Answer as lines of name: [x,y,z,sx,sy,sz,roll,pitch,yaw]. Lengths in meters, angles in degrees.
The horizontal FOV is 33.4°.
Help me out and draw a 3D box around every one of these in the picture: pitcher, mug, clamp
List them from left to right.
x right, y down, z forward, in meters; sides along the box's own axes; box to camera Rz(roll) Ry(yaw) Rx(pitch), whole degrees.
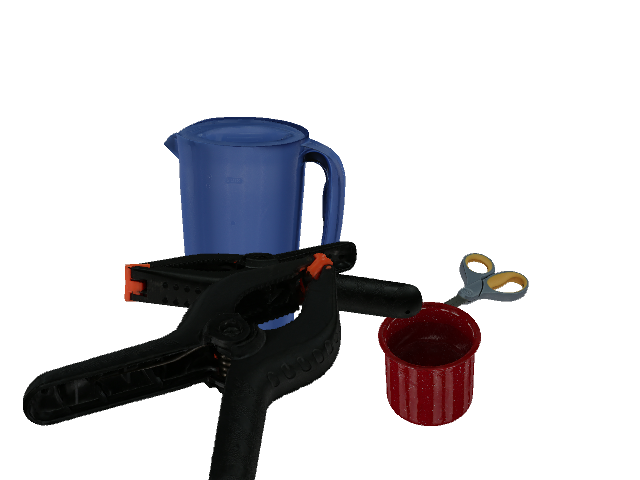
clamp: [-0.038,0.063,0.503,0.120,0.039,0.171,34,49,29]
pitcher: [-0.070,0.000,1.092,0.144,0.243,0.149,-10,22,-29]
clamp: [-0.037,0.031,0.795,0.209,0.036,0.165,-2,12,-23]
mug: [0.103,0.110,1.000,0.093,0.081,0.117,3,37,11]

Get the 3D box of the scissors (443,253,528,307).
scissors: [0.168,0.054,1.290,0.201,0.016,0.096,-8,39,-36]
